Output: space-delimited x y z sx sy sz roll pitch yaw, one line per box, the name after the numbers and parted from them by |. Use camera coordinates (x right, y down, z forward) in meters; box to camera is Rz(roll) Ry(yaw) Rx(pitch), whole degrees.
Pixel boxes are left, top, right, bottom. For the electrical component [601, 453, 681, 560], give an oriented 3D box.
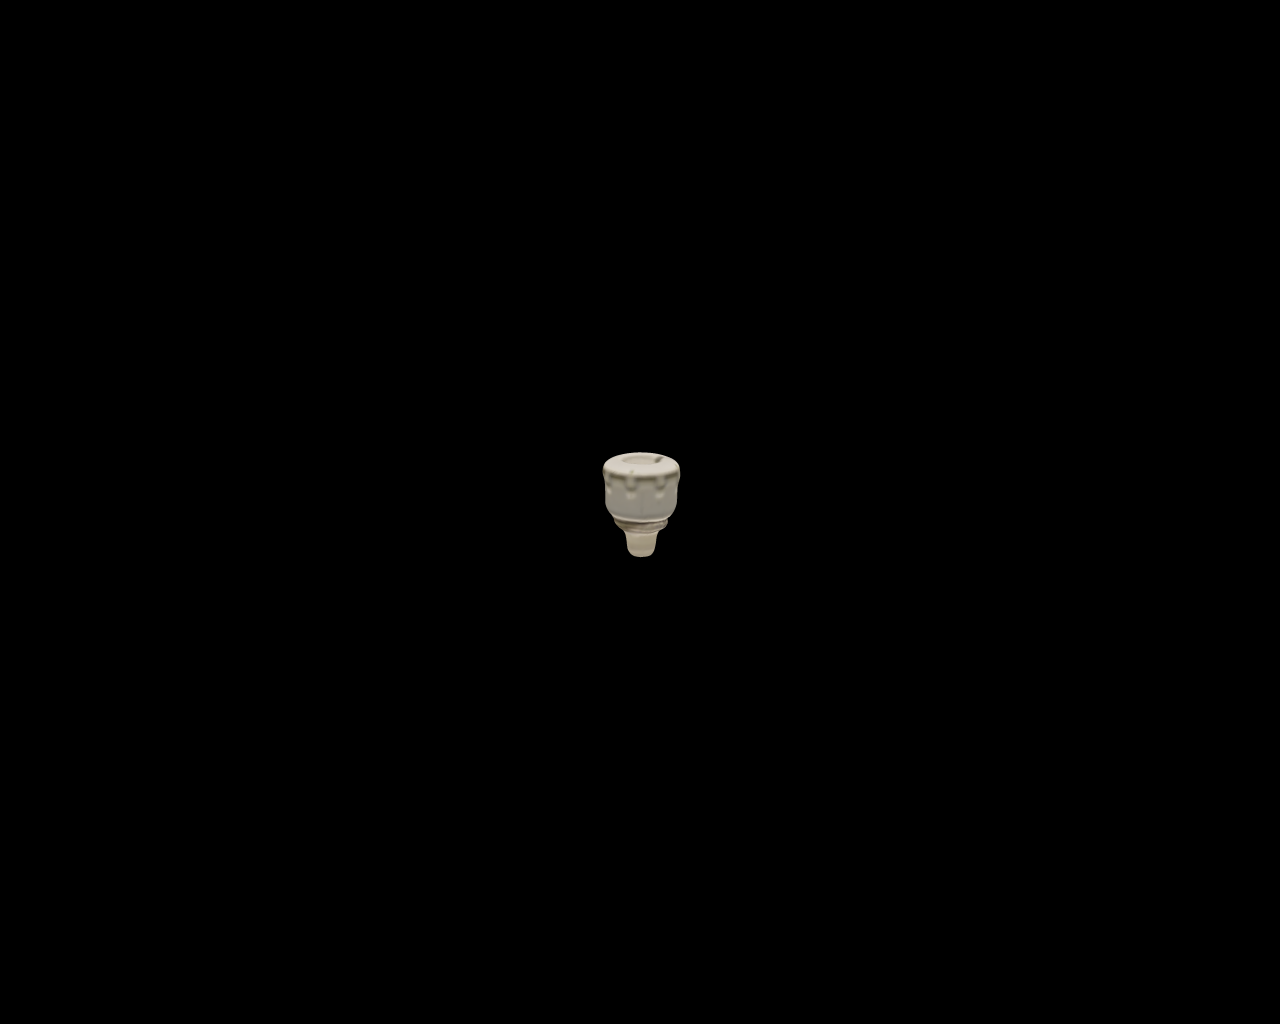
0.001 -0.003 0.650 0.048 0.062 0.048 0 16 0 | electrical component
